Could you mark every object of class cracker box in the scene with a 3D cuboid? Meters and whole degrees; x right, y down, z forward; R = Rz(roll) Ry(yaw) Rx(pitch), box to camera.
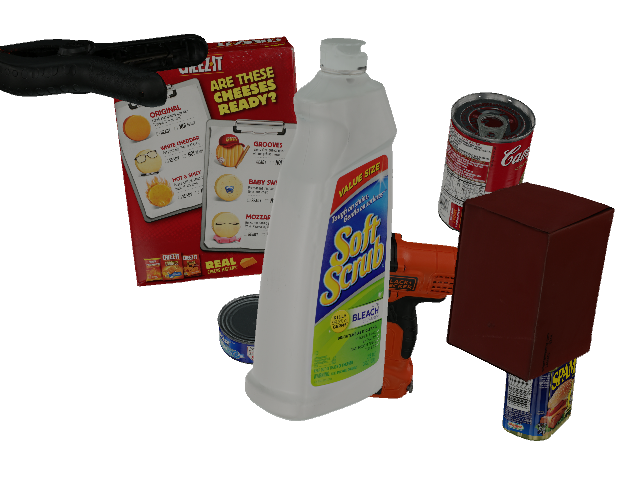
[{"bbox_3d":[-0.100,-0.073,0.991,0.164,0.214,0.072,-6,20,-5],"label":"cracker box"}]

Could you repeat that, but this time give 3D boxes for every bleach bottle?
[{"bbox_3d":[0.003,-0.009,0.727,0.102,0.251,0.068,-13,24,-39],"label":"bleach bottle"}]

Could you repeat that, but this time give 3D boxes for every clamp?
[{"bbox_3d":[-0.170,-0.133,0.800,0.172,0.039,0.120,9,22,17],"label":"clamp"}]

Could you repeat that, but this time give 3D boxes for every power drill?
[{"bbox_3d":[0.036,0.071,1.027,0.184,0.188,0.057,6,43,-4],"label":"power drill"}]

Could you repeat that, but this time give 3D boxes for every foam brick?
[{"bbox_3d":[0.099,0.018,0.510,0.052,0.078,0.051,-16,30,-40],"label":"foam brick"}]

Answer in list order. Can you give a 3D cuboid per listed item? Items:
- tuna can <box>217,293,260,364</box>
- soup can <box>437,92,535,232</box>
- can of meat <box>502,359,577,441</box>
[{"bbox_3d":[-0.071,0.099,1.190,0.086,0.034,0.086,0,35,0],"label":"tuna can"},{"bbox_3d":[0.135,-0.061,0.884,0.068,0.102,0.068,2,40,-2],"label":"soup can"},{"bbox_3d":[0.234,0.156,1.136,0.058,0.084,0.101,12,18,32],"label":"can of meat"}]
